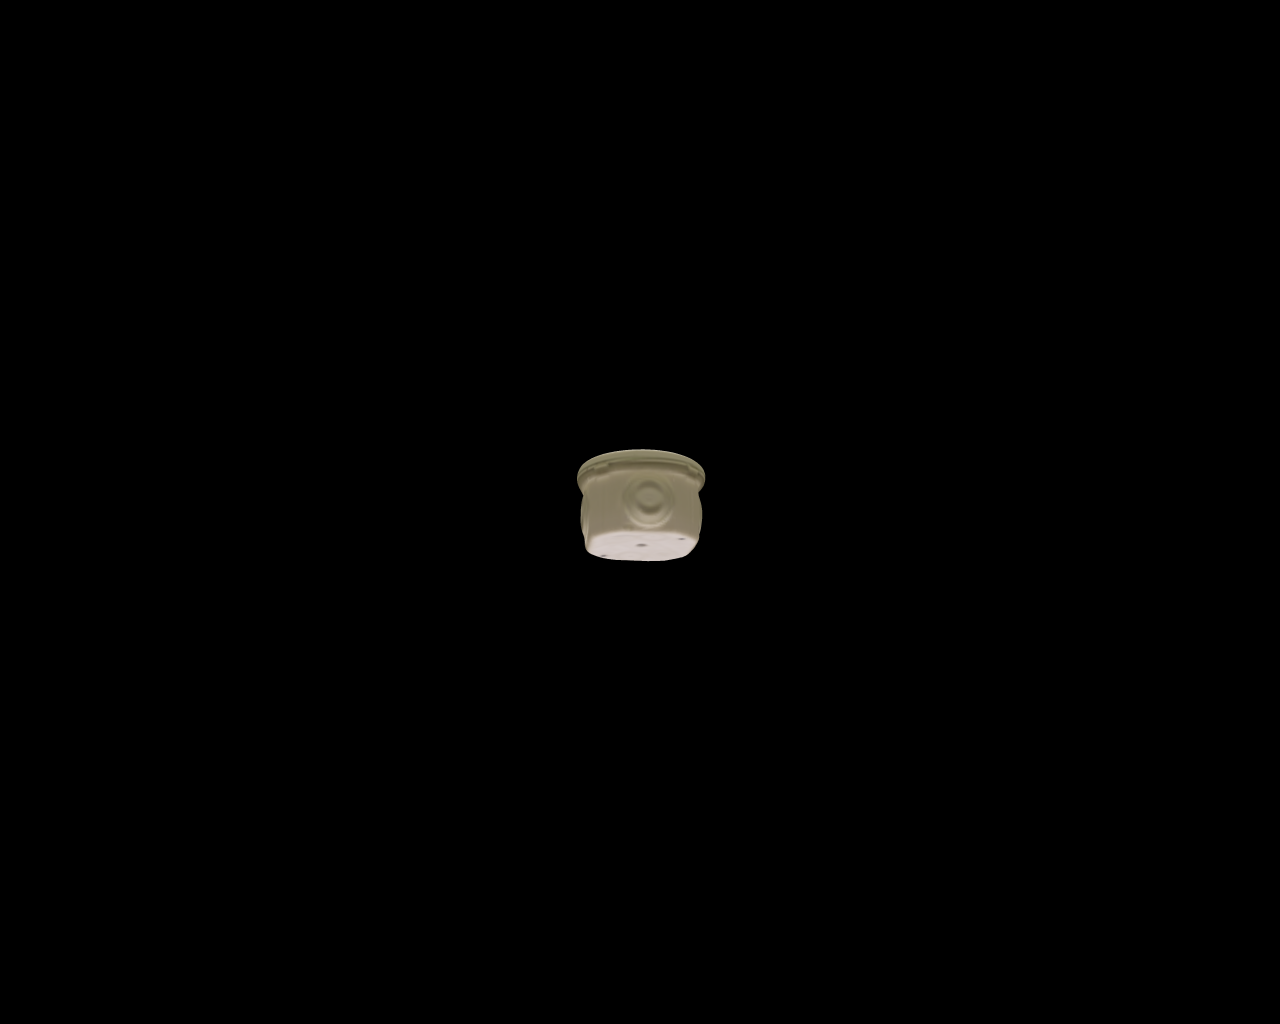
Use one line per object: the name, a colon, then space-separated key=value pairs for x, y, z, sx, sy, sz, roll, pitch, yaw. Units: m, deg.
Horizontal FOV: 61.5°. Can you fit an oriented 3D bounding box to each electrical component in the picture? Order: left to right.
electrical component: x=0.001 y=-0.003 z=0.650 sx=0.080 sy=0.051 sz=0.080 roll=0 pitch=-18 yaw=0
